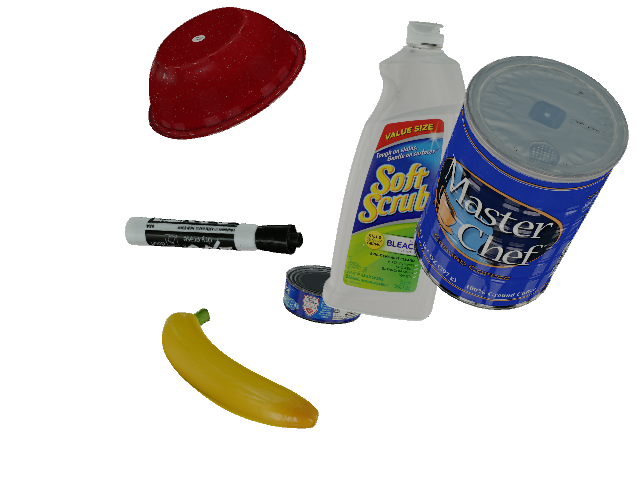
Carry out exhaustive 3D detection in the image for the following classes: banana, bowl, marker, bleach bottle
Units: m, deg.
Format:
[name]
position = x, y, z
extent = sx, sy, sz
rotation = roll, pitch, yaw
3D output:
[banana]
position = -0.080, 0.100, 0.865
extent = 0.069, 0.037, 0.198
rotation = -16, 32, -28
[bowl]
position = -0.098, -0.164, 0.975
extent = 0.162, 0.055, 0.162
rotation = -18, 38, 15
[marker]
position = -0.069, -0.003, 0.687
extent = 0.121, 0.020, 0.020
rotation = 3, 1, 20
[bleach bottle]
position = 0.066, -0.061, 0.918
extent = 0.102, 0.251, 0.068
rotation = 9, 16, 8

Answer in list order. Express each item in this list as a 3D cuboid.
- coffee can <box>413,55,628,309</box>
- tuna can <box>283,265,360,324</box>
[coffee can]
position = 0.127, -0.035, 0.703
extent = 0.102, 0.103, 0.140
rotation = 0, -38, -12
[tuna can]
position = 0.004, 0.057, 1.128
extent = 0.086, 0.034, 0.086
rotation = 8, 18, -3
